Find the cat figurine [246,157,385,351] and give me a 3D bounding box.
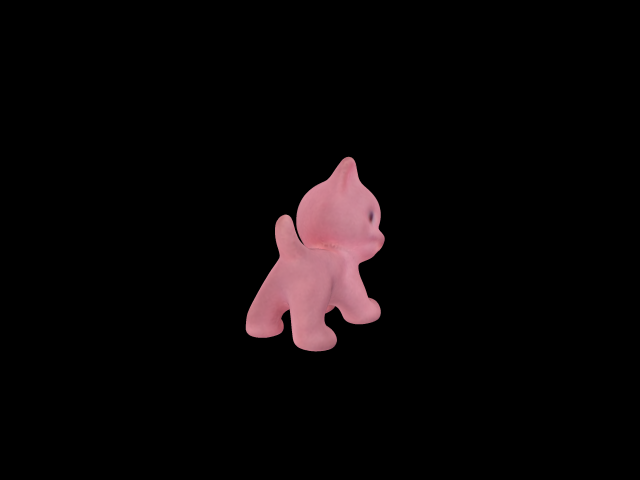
[{"bbox_3d":[0.004,0.001,0.400,0.067,0.118,0.128,5,11,28],"label":"cat figurine"}]
